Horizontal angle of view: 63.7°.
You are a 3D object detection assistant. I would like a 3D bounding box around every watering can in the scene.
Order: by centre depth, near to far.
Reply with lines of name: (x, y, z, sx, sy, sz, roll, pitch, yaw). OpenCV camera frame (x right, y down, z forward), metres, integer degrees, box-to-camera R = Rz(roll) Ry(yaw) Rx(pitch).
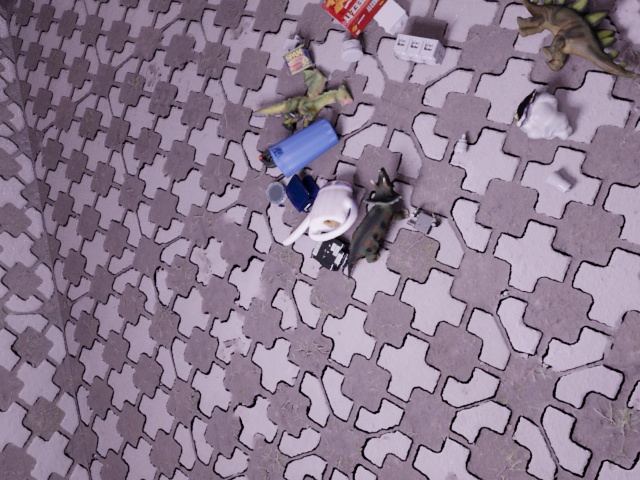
watering can: (0.006, -0.092, 1.821, 0.345, 0.102, 0.229, -13, 50, 42)

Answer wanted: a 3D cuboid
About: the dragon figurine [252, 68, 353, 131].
dragon figurine: (-0.064, -0.549, 1.979, 0.412, 0.120, 0.245, 18, 76, 29)

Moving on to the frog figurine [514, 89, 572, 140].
frog figurine: (0.669, -0.362, 1.527, 0.159, 0.122, 0.138, 22, 87, -6)
